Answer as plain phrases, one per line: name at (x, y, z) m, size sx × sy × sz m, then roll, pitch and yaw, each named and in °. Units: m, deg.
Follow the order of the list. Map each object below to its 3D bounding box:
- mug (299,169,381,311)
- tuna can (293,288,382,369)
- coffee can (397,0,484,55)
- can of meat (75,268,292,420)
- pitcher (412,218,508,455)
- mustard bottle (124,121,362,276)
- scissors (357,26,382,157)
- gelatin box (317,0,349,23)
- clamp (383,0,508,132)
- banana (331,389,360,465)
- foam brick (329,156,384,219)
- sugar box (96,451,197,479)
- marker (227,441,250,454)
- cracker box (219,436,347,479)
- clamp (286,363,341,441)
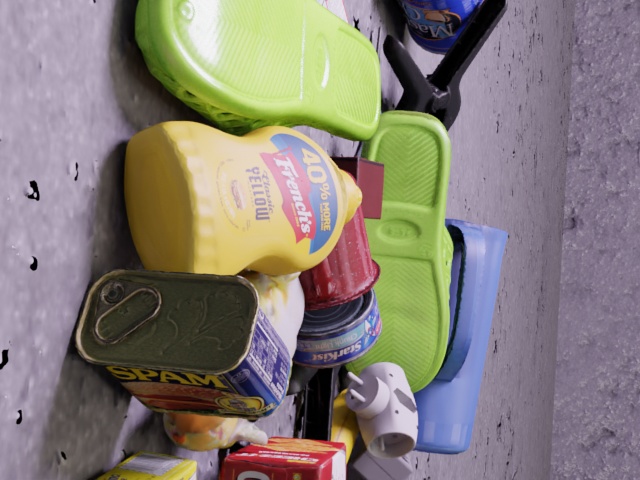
mug at (-0.005, 0.001, 0.797) m, size 0.117 × 0.093 × 0.081 m, roll -98°, pitch 176°, yaw -66°
tuna can at (0.005, 0.061, 0.849) m, size 0.086 × 0.086 × 0.034 m, roll -64°, pitch 148°, yaw -49°
coffee can at (0.128, -0.276, 1.135) m, size 0.140 × 0.103 × 0.103 m, roll 50°, pitch 46°, yaw -63°
can of meat at (-0.073, 0.062, 0.603) m, size 0.084 × 0.102 × 0.057 m, roll 63°, pitch 34°, yaw -58°
pitcher at (0.119, 0.097, 1.115) m, size 0.149 × 0.145 × 0.243 m, roll 16°, pitch 80°, yaw -58°
mustard bottle at (-0.035, -0.024, 0.679) m, size 0.191 × 0.058 × 0.096 m, roll -6°, pitch 81°, yaw -53°
scissors at (0.057, -0.106, 1.084) m, size 0.096 × 0.016 × 0.201 m, roll 56°, pitch 40°, yaw -62°
gelatin box at (-0.005, -0.177, 0.878) m, size 0.089 × 0.030 × 0.073 m, roll 69°, pitch 31°, yaw -49°
clamp at (0.111, -0.157, 1.128) m, size 0.164 × 0.036 × 0.210 m, roll -22°, pitch 144°, yaw -35°
banana at (0.011, 0.191, 0.965) m, size 0.197 × 0.037 × 0.070 m, roll -64°, pitch 168°, yaw -47°
foam brick at (0.020, -0.045, 0.930) m, size 0.078 × 0.053 × 0.051 m, roll 0°, pitch 92°, yaw -70°
sugar box at (-0.106, 0.220, 0.612) m, size 0.093 × 0.048 × 0.176 m, roll -18°, pitch 113°, yaw -70°
marker at (-0.050, 0.103, 0.797) m, size 0.020 × 0.020 × 0.121 m, roll 62°, pitch 35°, yaw -56°
cracker box at (-0.027, 0.226, 0.741) m, size 0.213 × 0.072 × 0.164 m, roll 49°, pitch 45°, yaw -81°
clamp at (-0.002, 0.092, 0.906) m, size 0.120 × 0.039 × 0.171 m, roll 74°, pitch 22°, yaw -56°
